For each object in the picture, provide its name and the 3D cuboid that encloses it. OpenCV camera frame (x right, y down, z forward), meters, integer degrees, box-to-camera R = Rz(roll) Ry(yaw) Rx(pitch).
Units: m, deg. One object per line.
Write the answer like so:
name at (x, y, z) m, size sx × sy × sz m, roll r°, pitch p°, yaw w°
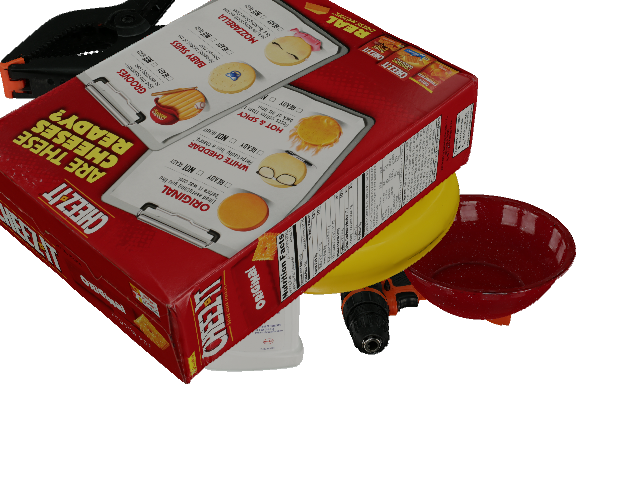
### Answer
bowl at (0.139, 0.021, 0.938) m, size 0.162 × 0.055 × 0.162 m, roll 0°, pitch 33°, yaw 0°
banana at (0.045, -0.008, 0.750) m, size 0.070 × 0.037 × 0.197 m, roll 32°, pitch 48°, yaw 20°
clamp at (-0.131, -0.146, 0.789) m, size 0.209 × 0.036 × 0.165 m, roll -31°, pitch 51°, yaw -31°
power drill at (0.116, 0.065, 1.201) m, size 0.187 × 0.057 × 0.184 m, roll -3°, pitch 28°, yaw -3°
bleach bottle at (-0.060, -0.012, 0.925) m, size 0.102 × 0.251 × 0.068 m, roll -1°, pitch 21°, yaw -14°
cracker box at (-0.047, -0.046, 0.568) m, size 0.164 × 0.072 × 0.213 m, roll 34°, pitch 58°, yaw 30°
